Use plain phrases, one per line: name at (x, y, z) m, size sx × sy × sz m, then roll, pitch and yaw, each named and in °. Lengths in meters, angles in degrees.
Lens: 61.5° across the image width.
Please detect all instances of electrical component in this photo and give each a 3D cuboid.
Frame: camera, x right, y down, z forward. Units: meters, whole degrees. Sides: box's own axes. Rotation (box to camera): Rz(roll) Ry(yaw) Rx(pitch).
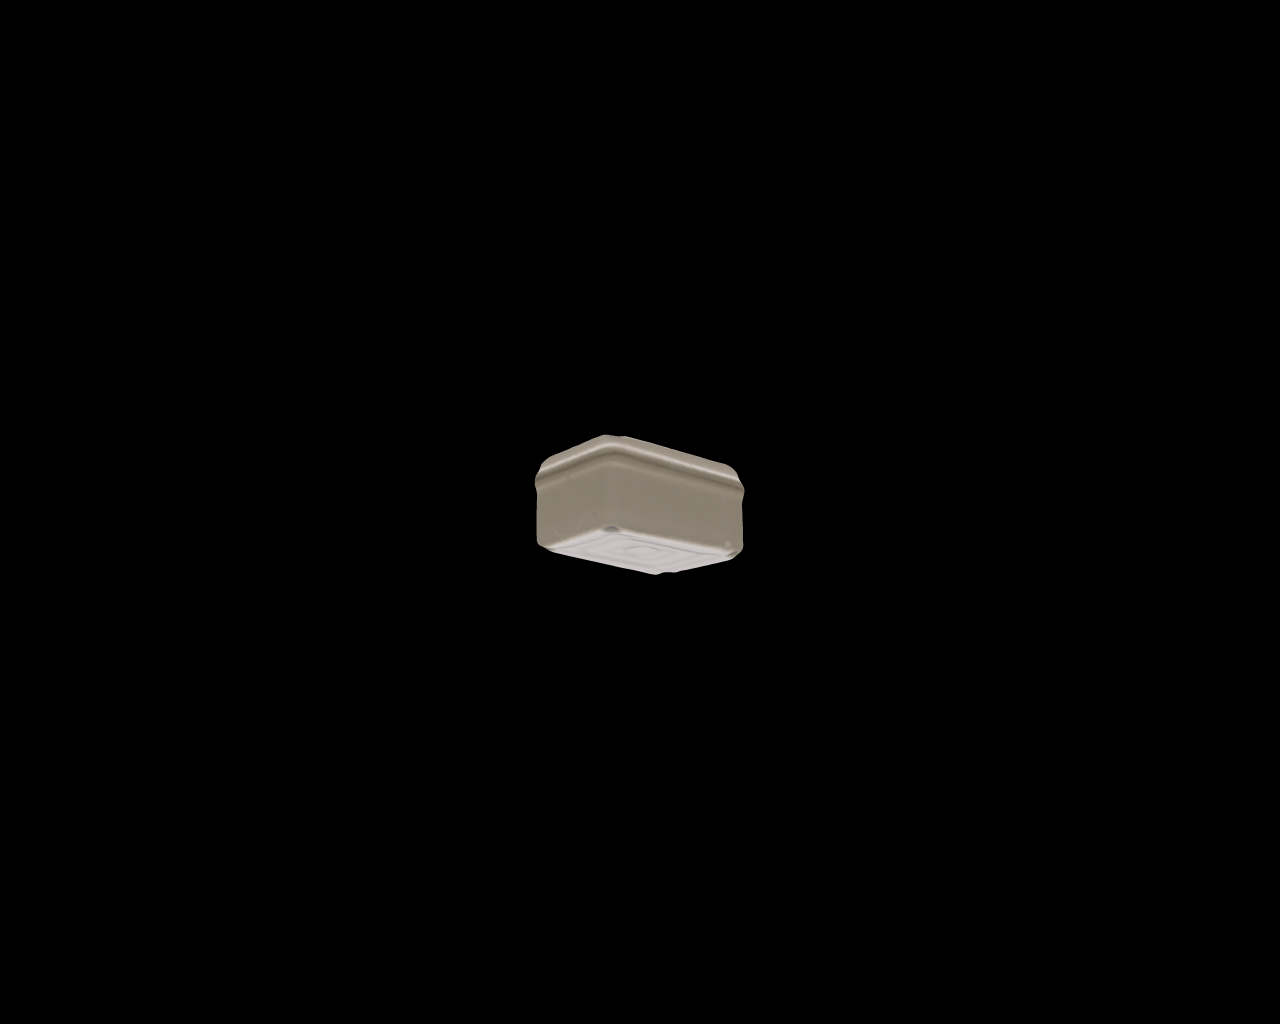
electrical component at (0.001, -0.003, 0.650) m, size 0.113 × 0.057 × 0.078 m, roll 14°, pitch -21°, yaw -40°
